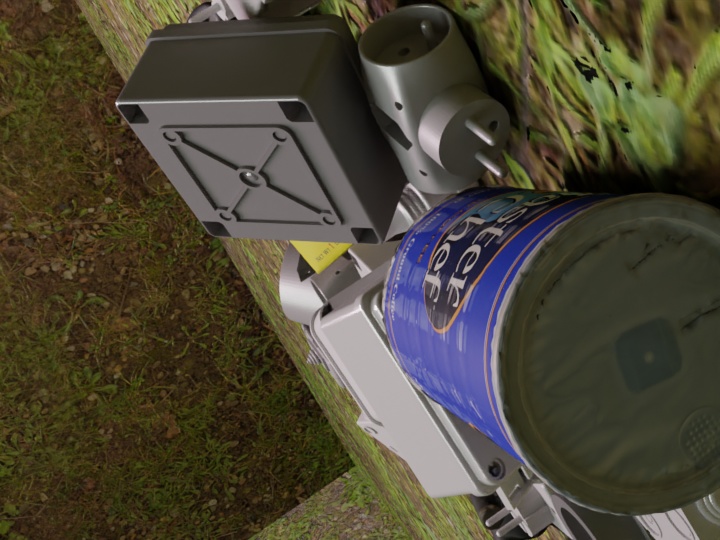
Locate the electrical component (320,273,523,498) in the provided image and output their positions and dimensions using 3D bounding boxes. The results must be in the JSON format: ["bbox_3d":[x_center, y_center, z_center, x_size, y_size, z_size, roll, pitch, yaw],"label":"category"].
[{"bbox_3d":[0.056,0.038,0.528,0.108,0.109,0.056,57,148,-3],"label":"electrical component"}]

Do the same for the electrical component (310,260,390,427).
[{"bbox_3d":[0.037,0.028,0.605,0.078,0.113,0.057,56,169,5],"label":"electrical component"}]

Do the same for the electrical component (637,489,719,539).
[{"bbox_3d":[0.137,0.079,0.441,0.080,0.051,0.080,55,171,13],"label":"electrical component"}]

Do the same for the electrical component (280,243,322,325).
[{"bbox_3d":[-0.034,0.009,1.022,0.064,0.099,0.099,8,148,22],"label":"electrical component"}]

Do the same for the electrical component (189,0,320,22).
[{"bbox_3d":[-0.069,-0.166,0.607,0.065,0.077,0.047,57,171,-1],"label":"electrical component"}]

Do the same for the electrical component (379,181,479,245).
[{"bbox_3d":[0.032,-0.034,0.574,0.035,0.061,0.035,55,171,13],"label":"electrical component"}]

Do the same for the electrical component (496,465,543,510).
[{"bbox_3d":[0.104,0.091,0.597,0.064,0.081,0.042,-10,118,50],"label":"electrical component"}]

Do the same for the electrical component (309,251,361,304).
[{"bbox_3d":[0.000,0.000,0.829,0.043,0.077,0.079,59,172,-19],"label":"electrical component"}]

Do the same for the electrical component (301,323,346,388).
[{"bbox_3d":[-0.010,0.071,1.077,0.061,0.096,0.061,51,170,37],"label":"electrical component"}]

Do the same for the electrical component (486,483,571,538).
[{"bbox_3d":[0.119,0.152,0.720,0.047,0.077,0.066,59,171,-15],"label":"electrical component"}]

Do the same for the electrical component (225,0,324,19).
[{"bbox_3d":[-0.039,-0.160,0.514,0.061,0.062,0.096,57,171,-2],"label":"electrical component"}]

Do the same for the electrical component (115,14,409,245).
[{"bbox_3d":[-0.044,-0.066,0.528,0.109,0.056,0.108,4,146,27],"label":"electrical component"}]

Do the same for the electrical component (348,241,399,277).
[{"bbox_3d":[0.053,0.031,0.714,0.108,0.056,0.108,46,166,51],"label":"electrical component"}]

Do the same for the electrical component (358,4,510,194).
[{"bbox_3d":[0.040,-0.067,0.475,0.079,0.043,0.077,48,168,45],"label":"electrical component"}]

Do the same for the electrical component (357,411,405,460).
[{"bbox_3d":[0.057,0.131,0.902,0.100,0.048,0.100,40,153,-22],"label":"electrical component"}]
